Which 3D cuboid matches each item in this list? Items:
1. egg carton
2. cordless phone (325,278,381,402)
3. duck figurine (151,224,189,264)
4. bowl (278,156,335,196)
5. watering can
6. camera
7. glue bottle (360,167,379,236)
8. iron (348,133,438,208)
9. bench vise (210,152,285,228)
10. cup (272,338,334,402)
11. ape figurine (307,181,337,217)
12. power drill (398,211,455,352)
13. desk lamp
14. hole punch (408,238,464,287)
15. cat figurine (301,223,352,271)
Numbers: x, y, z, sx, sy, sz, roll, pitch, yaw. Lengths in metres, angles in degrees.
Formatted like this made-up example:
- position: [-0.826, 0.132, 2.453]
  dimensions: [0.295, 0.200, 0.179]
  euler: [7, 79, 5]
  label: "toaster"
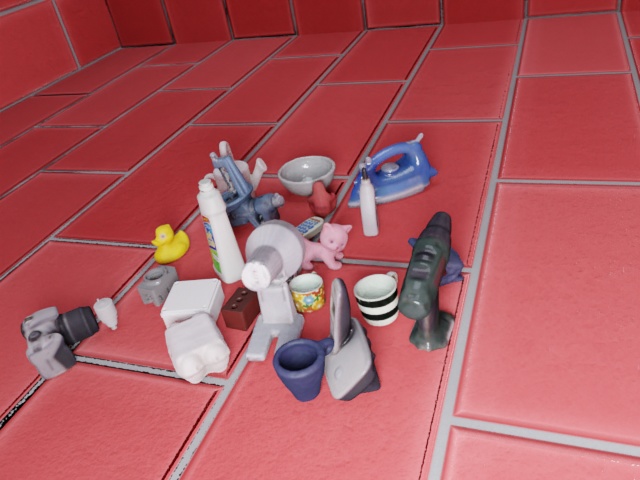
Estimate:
- position: [-0.242, 0.208, 1.120]
  dimensions: [0.107, 0.069, 0.150]
  euler: [-23, 35, -18]
  label: "egg carton"
- position: [0.043, 0.170, 0.991]
  dimensions: [0.094, 0.185, 0.147]
  euler: [-15, 33, -6]
  label: "cordless phone"
- position: [-0.385, -0.001, 1.460]
  dimensions: [0.077, 0.086, 0.105]
  euler: [14, 41, 33]
  label: "duck figurine"
- position: [-0.033, -0.172, 1.628]
  dimensions: [0.167, 0.075, 0.167]
  euler: [-7, 33, 5]
  label: "bowl"
- position: [-0.237, -0.186, 1.598]
  dimensions: [0.173, 0.194, 0.100]
  euler: [-21, 35, -15]
  label: "watering can"
- position: [-0.540, 0.193, 1.198]
  dimensions: [0.137, 0.101, 0.142]
  euler: [-23, 35, -18]
  label: "camera"
- position: [0.116, -0.098, 1.385]
  dimensions: [0.037, 0.173, 0.078]
  euler: [-4, 34, 10]
  label: "glue bottle"
- position: [0.181, -0.188, 1.531]
  dimensions: [0.259, 0.142, 0.118]
  euler: [-22, 35, -16]
  label: "iron"
- position: [-0.195, -0.131, 1.479]
  dimensions: [0.207, 0.220, 0.121]
  euler: [-7, 33, 6]
  label: "bench vise"
- position: [-0.020, 0.228, 1.004]
  dimensions: [0.118, 0.095, 0.091]
  euler: [-28, 37, -25]
  label: "cup"
- position: [0.003, -0.114, 1.516]
  dimensions: [0.077, 0.092, 0.076]
  euler: [-2, 34, 13]
  label: "ape figurine"
- position: [0.202, 0.088, 1.049]
  dimensions: [0.075, 0.209, 0.230]
  euler: [6, 37, 23]
  label: "power drill"
- position: [-0.092, 0.093, 1.119]
  dimensions: [0.117, 0.214, 0.203]
  euler: [-3, 34, 11]
  label: "desk lamp"
- position: [0.246, 0.038, 1.218]
  dimensions: [0.101, 0.091, 0.108]
  euler: [-16, 34, -9]
  label: "hole punch"
- position: [0.012, 0.005, 1.310]
  dimensions: [0.127, 0.118, 0.067]
  euler: [-3, 34, 12]
  label: "cat figurine"
